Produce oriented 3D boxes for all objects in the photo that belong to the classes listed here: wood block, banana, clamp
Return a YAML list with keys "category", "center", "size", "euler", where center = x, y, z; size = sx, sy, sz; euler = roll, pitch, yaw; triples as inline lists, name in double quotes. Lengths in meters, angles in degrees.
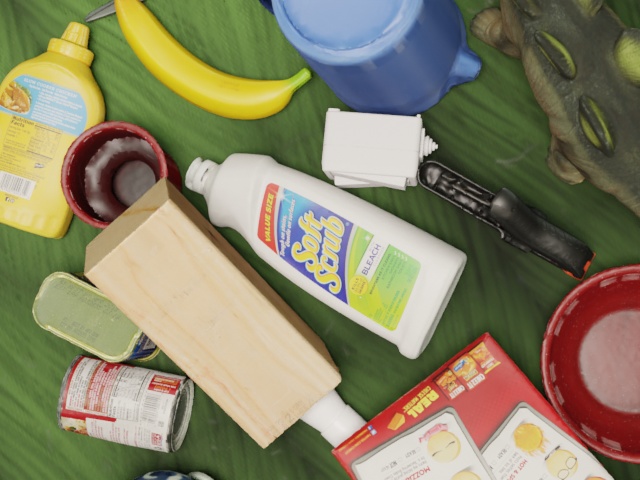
- category: "wood block"
  center: [-0.087, 0.058, 0.873]
  size: [0.090, 0.091, 0.206]
  euler: [-42, 108, 2]
- category: "banana"
  center: [-0.105, -0.155, 0.957]
  size: [0.198, 0.037, 0.069]
  euler: [24, 94, 9]
- category: "clamp"
  center: [0.158, -0.016, 0.882]
  size: [0.039, 0.171, 0.120]
  euler: [-55, 40, 4]

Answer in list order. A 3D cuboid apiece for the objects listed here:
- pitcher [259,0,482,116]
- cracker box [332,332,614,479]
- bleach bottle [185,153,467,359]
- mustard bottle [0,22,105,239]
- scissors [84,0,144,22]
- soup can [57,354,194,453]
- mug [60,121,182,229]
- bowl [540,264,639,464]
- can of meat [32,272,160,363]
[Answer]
- category: "pitcher"
  center: [0.031, -0.176, 0.840]
  size: [0.149, 0.242, 0.145]
  euler: [-24, 85, 11]
- category: "cracker box"
  center: [0.138, 0.208, 0.851]
  size: [0.164, 0.072, 0.214]
  euler: [-37, 66, -5]
- category: "bleach bottle"
  center: [-0.006, 0.001, 0.921]
  size: [0.251, 0.068, 0.103]
  euler: [26, 104, 13]
- category: "mustard bottle"
  center: [-0.247, -0.104, 0.960]
  size: [0.096, 0.058, 0.191]
  euler: [18, 88, 3]
- category: "scissors"
  center: [-0.125, -0.263, 0.979]
  size: [0.202, 0.016, 0.096]
  euler: [-9, 83, 6]
- category: "soup can"
  center: [-0.168, 0.142, 0.928]
  size: [0.102, 0.068, 0.068]
  euler: [10, 87, 7]
- category: "mug"
  center: [-0.167, -0.040, 0.934]
  size: [0.093, 0.081, 0.117]
  euler: [-11, 84, 6]
- category: "bowl"
  center: [0.262, 0.101, 0.885]
  size: [0.162, 0.055, 0.162]
  euler: [-1, 86, 7]
- category: "can of meat"
  center: [-0.189, 0.066, 0.929]
  size: [0.102, 0.084, 0.057]
  euler: [25, 89, 7]
